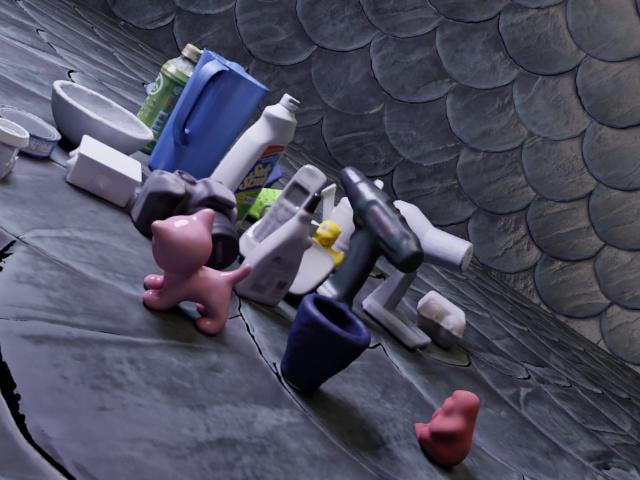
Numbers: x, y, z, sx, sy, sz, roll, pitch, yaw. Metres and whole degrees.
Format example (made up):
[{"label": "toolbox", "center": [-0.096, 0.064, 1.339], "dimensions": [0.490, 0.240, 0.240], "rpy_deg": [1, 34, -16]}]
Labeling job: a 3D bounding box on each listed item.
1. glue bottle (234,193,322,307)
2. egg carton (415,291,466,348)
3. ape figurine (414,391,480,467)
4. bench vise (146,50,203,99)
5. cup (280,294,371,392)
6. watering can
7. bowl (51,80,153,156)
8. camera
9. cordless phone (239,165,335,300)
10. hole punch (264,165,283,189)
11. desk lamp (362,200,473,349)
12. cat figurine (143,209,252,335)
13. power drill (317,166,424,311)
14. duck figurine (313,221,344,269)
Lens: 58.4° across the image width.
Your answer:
[{"label": "glue bottle", "center": [-0.047, 0.009, 0.787], "dimensions": [0.078, 0.173, 0.037], "rpy_deg": [25, 15, -37]}, {"label": "egg carton", "center": [0.252, 0.166, 1.212], "dimensions": [0.107, 0.069, 0.150], "rpy_deg": [36, 12, 6]}, {"label": "ape figurine", "center": [0.161, 0.224, 0.703], "dimensions": [0.078, 0.092, 0.076], "rpy_deg": [19, 19, -50]}, {"label": "bench vise", "center": [-0.319, -0.323, 1.236], "dimensions": [0.122, 0.219, 0.206], "rpy_deg": [23, 17, -42]}, {"label": "cup", "center": [-0.001, 0.121, 0.667], "dimensions": [0.091, 0.095, 0.118], "rpy_deg": [34, 12, 1]}, {"label": "watering can", "center": [0.078, -0.061, 1.328], "dimensions": [0.173, 0.194, 0.100], "rpy_deg": [29, 13, -24]}, {"label": "bowl", "center": [-0.362, -0.182, 0.927], "dimensions": [0.167, 0.074, 0.167], "rpy_deg": [33, 12, -8]}, {"label": "camera", "center": [-0.167, -0.029, 0.792], "dimensions": [0.144, 0.100, 0.136], "rpy_deg": [25, 15, -37]}, {"label": "cordless phone", "center": [-0.027, -0.013, 0.895], "dimensions": [0.147, 0.185, 0.094], "rpy_deg": [37, 12, 12]}, {"label": "hole punch", "center": [-0.152, -0.148, 1.306], "dimensions": [0.108, 0.091, 0.101], "rpy_deg": [37, 12, 11]}, {"label": "desk lamp", "center": [0.172, 0.059, 1.070], "dimensions": [0.202, 0.213, 0.118], "rpy_deg": [40, 13, 25]}, {"label": "cat figurine", "center": [-0.136, 0.025, 0.627], "dimensions": [0.128, 0.117, 0.067], "rpy_deg": [29, 13, -24]}, {"label": "power drill", "center": [0.063, 0.008, 0.995], "dimensions": [0.228, 0.208, 0.076], "rpy_deg": [42, 15, 34]}, {"label": "duck figurine", "center": [0.011, 0.004, 1.160], "dimensions": [0.105, 0.086, 0.077], "rpy_deg": [31, 13, -13]}]
